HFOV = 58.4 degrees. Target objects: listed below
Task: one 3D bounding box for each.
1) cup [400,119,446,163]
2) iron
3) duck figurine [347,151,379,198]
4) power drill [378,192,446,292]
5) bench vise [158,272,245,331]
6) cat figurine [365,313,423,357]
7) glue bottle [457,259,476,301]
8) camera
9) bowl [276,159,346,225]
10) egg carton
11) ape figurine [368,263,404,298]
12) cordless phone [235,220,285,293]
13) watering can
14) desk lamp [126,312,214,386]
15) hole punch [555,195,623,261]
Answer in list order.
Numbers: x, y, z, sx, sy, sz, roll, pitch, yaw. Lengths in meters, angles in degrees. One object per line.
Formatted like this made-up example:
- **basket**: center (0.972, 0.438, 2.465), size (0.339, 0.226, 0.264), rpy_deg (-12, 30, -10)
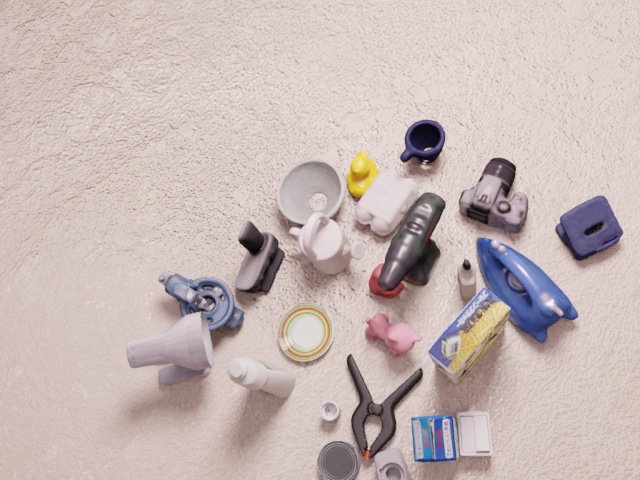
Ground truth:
- **cup**: center (0.234, -0.207, 1.313), size (0.118, 0.095, 0.091), rpy_deg (-42, 67, -1)
- **iron**: center (0.398, 0.073, 1.152), size (0.118, 0.142, 0.258), rpy_deg (-37, 67, 1)
- **duck figurine**: center (0.095, -0.157, 1.337), size (0.077, 0.086, 0.104), rpy_deg (7, 74, 17)
- **power drill**: center (0.194, 0.024, 1.185), size (0.075, 0.209, 0.230), rpy_deg (22, 79, 20)
- **bench vise**: center (-0.291, 0.132, 1.269), size (0.207, 0.220, 0.121), rpy_deg (8, 74, 17)
- **cat figurine**: center (0.149, 0.195, 1.189), size (0.127, 0.118, 0.067), rpy_deg (29, 81, 21)
- **glue bottle**: center (0.298, 0.070, 1.162), size (0.037, 0.173, 0.078), rpy_deg (-7, 70, 13)
- **camera**: center (0.387, -0.106, 1.236), size (0.142, 0.101, 0.137), rpy_deg (22, 79, 20)
- **bowl**: center (-0.014, -0.103, 1.354), size (0.167, 0.075, 0.167), rpy_deg (-4, 71, 13)
- **egg carton**: center (0.152, -0.087, 1.308), size (0.107, 0.069, 0.150), rpy_deg (31, 82, 22)
- **ape figurine**: center (0.139, 0.085, 1.242), size (0.076, 0.092, 0.078), rpy_deg (-11, 70, 11)
- **cordless phone**: center (-0.160, 0.037, 1.286), size (0.094, 0.185, 0.148), rpy_deg (13, 76, 19)
- **watering can**: center (0.012, 0.002, 1.247), size (0.172, 0.194, 0.101), rpy_deg (-4, 71, 13)
- **desk lamp**: center (-0.305, 0.243, 1.240), size (0.203, 0.214, 0.118), rpy_deg (-18, 68, 9)
- **hole punch**: center (0.554, -0.024, 1.171), size (0.108, 0.091, 0.101), rpy_deg (-29, 67, 4)
